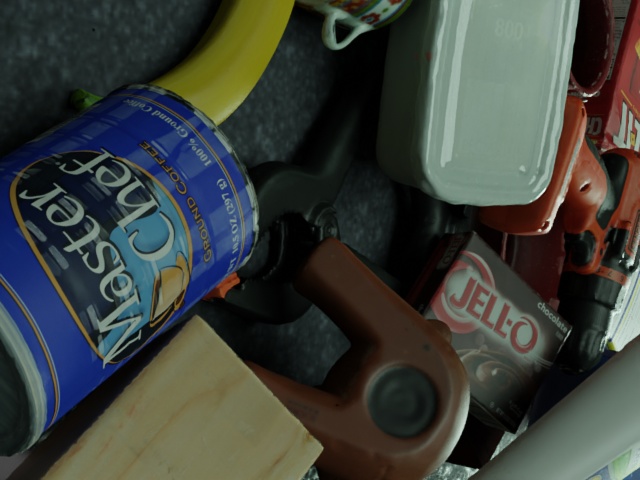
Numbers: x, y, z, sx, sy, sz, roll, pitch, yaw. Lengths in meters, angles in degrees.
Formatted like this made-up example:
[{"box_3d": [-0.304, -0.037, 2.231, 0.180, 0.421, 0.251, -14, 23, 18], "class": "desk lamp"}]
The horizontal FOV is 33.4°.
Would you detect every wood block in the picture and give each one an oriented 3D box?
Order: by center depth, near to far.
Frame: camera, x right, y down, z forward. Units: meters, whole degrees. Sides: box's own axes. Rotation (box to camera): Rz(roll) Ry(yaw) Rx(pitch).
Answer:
[{"box_3d": [-0.104, 0.140, 0.456, 0.090, 0.091, 0.205, 47, 55, -7], "class": "wood block"}]

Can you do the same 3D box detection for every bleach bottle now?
[{"box_3d": [0.141, 0.160, 0.700, 0.250, 0.068, 0.102, -33, 151, -16], "class": "bleach bottle"}]

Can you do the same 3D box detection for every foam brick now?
[{"box_3d": [0.098, 0.122, 0.782, 0.053, 0.051, 0.078, -52, 132, -34], "class": "foam brick"}]

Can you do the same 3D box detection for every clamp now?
[{"box_3d": [-0.004, 0.001, 0.643, 0.209, 0.036, 0.164, -39, 123, -48], "class": "clamp"}, {"box_3d": [0.091, -0.015, 0.766, 0.120, 0.039, 0.171, -14, 112, -49], "class": "clamp"}]

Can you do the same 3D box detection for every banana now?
[{"box_3d": [-0.050, -0.114, 0.567, 0.197, 0.037, 0.069, -58, 137, -30], "class": "banana"}]

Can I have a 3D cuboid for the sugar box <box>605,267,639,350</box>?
[{"box_3d": [0.279, 0.076, 1.020, 0.093, 0.048, 0.176, -57, 131, -32], "class": "sugar box"}]

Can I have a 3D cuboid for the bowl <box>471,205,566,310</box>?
[{"box_3d": [0.157, 0.008, 0.840, 0.161, 0.055, 0.162, -9, 102, -52], "class": "bowl"}]

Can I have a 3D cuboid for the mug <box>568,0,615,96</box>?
[{"box_3d": [0.174, -0.159, 0.819, 0.117, 0.082, 0.093, -26, 114, -48], "class": "mug"}]

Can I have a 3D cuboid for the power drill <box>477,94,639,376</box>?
[{"box_3d": [0.181, -0.008, 0.777, 0.187, 0.057, 0.184, 35, 68, -51], "class": "power drill"}]

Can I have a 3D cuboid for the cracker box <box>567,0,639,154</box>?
[{"box_3d": [0.279, -0.144, 0.967, 0.164, 0.072, 0.213, 34, 68, -49], "class": "cracker box"}]

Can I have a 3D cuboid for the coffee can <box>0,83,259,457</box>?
[{"box_3d": [-0.108, 0.008, 0.453, 0.140, 0.103, 0.103, -42, 126, -42], "class": "coffee can"}]

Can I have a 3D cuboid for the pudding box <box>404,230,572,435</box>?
[{"box_3d": [0.107, 0.062, 0.719, 0.113, 0.039, 0.090, 42, 70, -25], "class": "pudding box"}]

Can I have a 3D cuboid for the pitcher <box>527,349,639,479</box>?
[{"box_3d": [0.217, 0.209, 0.867, 0.149, 0.145, 0.243, 20, 87, -38], "class": "pitcher"}]
